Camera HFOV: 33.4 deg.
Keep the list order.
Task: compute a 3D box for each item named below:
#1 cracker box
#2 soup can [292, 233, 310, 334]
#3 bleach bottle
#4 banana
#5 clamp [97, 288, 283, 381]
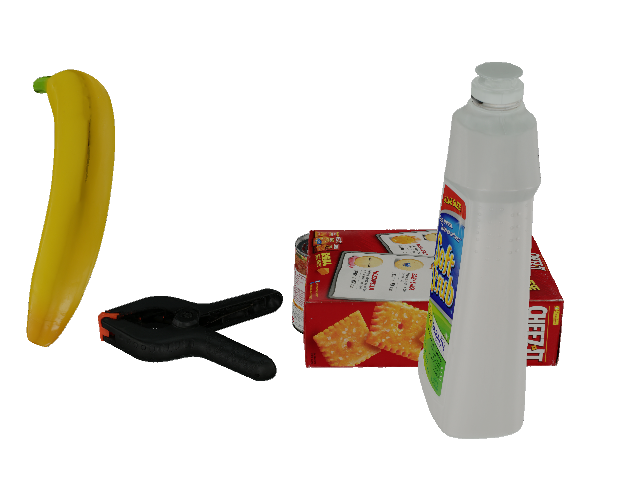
[{"bbox_3d":[0.093,0.050,0.954,0.213,0.072,0.164,0,22,1],"label":"cracker box"},{"bbox_3d":[0.003,0.051,1.209,0.068,0.102,0.068,3,26,-2],"label":"soup can"},{"bbox_3d":[0.105,0.004,0.696,0.068,0.251,0.102,-3,30,-4],"label":"bleach bottle"},{"bbox_3d":[-0.151,-0.035,0.651,0.037,0.198,0.070,15,-36,-30],"label":"banana"},{"bbox_3d":[-0.113,0.076,0.980,0.171,0.039,0.120,9,27,6],"label":"clamp"}]
